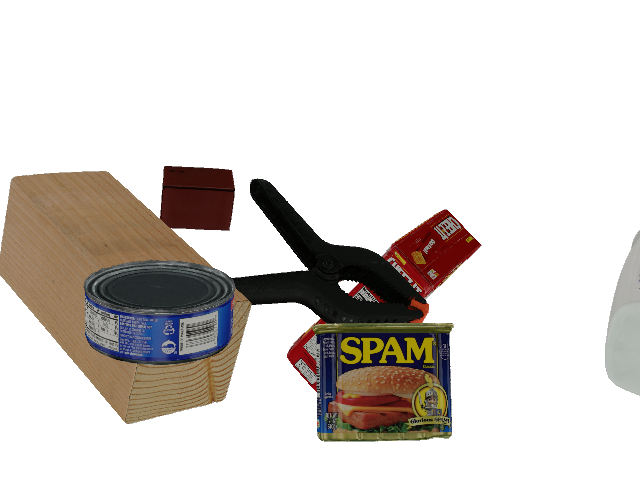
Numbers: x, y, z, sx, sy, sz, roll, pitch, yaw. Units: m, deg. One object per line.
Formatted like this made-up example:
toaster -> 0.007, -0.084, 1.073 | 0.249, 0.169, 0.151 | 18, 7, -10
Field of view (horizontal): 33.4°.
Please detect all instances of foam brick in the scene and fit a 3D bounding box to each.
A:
foam brick -> -0.135, -0.046, 1.164 | 0.078, 0.051, 0.053 | 3, 28, -8

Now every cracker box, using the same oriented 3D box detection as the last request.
cracker box -> 0.073, 0.070, 1.266 | 0.214, 0.072, 0.164 | -47, -8, 31

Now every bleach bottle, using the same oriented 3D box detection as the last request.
bleach bottle -> 0.261, 0.034, 0.742 | 0.103, 0.068, 0.250 | 10, 20, 19

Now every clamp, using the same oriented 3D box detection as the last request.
clamp -> -0.005, 0.038, 0.978 | 0.210, 0.036, 0.164 | 27, 47, 6

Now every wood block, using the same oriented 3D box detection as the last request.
wood block -> -0.154, 0.034, 0.806 | 0.090, 0.091, 0.206 | -7, 34, -42

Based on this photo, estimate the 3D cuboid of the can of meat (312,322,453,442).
can of meat -> 0.046, 0.103, 0.781 | 0.102, 0.084, 0.057 | 0, -8, -6

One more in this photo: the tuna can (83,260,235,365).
tuna can -> -0.092, 0.040, 0.612 | 0.086, 0.034, 0.086 | 3, 17, -1
